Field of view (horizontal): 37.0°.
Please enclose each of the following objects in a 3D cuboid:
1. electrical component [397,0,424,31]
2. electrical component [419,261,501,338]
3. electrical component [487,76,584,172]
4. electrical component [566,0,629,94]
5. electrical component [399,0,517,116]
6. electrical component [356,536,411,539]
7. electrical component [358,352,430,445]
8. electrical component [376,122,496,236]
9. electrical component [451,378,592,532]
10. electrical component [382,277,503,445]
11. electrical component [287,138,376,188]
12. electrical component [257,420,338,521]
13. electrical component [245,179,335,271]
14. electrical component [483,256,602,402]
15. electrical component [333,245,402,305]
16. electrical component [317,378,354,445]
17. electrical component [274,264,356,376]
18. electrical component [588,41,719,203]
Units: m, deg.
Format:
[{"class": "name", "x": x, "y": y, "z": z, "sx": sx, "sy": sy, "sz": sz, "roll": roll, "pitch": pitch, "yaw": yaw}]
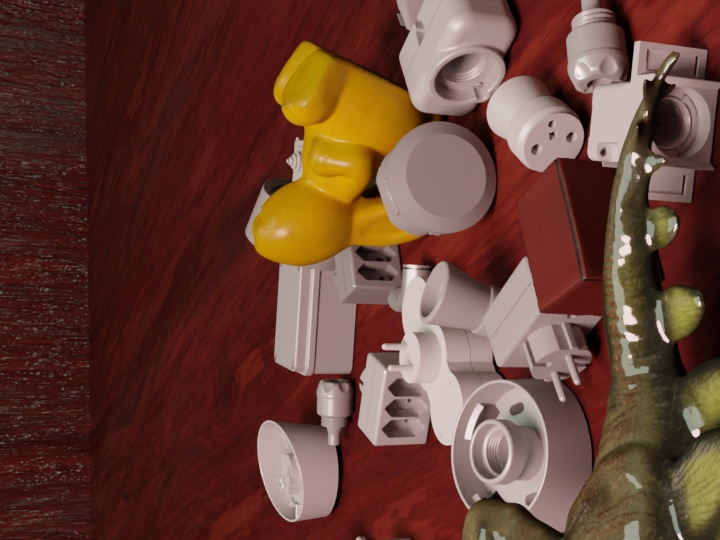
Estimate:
[{"class": "electrical component", "x": 0.048, "y": -0.222, "z": 0.823, "sx": 0.063, "sy": 0.081, "sz": 0.042, "roll": 72, "pitch": -178, "yaw": -50}, {"class": "electrical component", "x": 0.078, "y": 0.025, "z": 0.724, "sx": 0.044, "sy": 0.065, "sz": 0.044, "roll": -161, "pitch": 90, "yaw": -77}, {"class": "electrical component", "x": 0.111, "y": -0.092, "z": 0.682, "sx": 0.055, "sy": 0.045, "sz": 0.045, "roll": -119, "pitch": 37, "yaw": -53}, {"class": "electrical component", "x": 0.138, "y": -0.136, "z": 0.632, "sx": 0.035, "sy": 0.035, "sz": 0.061, "roll": 140, "pitch": 132, "yaw": -62}, {"class": "electrical component", "x": 0.071, "y": -0.160, "z": 0.780, "sx": 0.095, "sy": 0.054, "sz": 0.059, "roll": 118, "pitch": 147, "yaw": -48}, {"class": "electrical component", "x": 0.028, "y": 0.269, "z": 0.849, "sx": 0.100, "sy": 0.048, "sz": 0.099, "roll": -142, "pitch": 57, "yaw": -64}, {"class": "electrical component", "x": 0.023, "y": 0.098, "z": 0.881, "sx": 0.077, "sy": 0.047, "sz": 0.065, "roll": -140, "pitch": 55, "yaw": -63}, {"class": "electrical component", "x": 0.054, "y": -0.064, "z": 0.781, "sx": 0.051, "sy": 0.080, "sz": 0.080, "roll": 160, "pitch": 111, "yaw": -73}, {"class": "electrical component", "x": 0.105, "y": 0.117, "z": 0.682, "sx": 0.099, "sy": 0.064, "sz": 0.099, "roll": -19, "pitch": 67, "yaw": 53}, {"class": "electrical component", "x": 0.052, "y": 0.063, "z": 0.776, "sx": 0.052, "sy": 0.074, "sz": 0.138, "roll": 114, "pitch": 150, "yaw": -44}, {"class": "electrical component", "x": -0.019, "y": -0.083, "z": 0.942, "sx": 0.062, "sy": 0.096, "sz": 0.061, "roll": -162, "pitch": 74, "yaw": -68}, {"class": "electrical component", "x": -0.061, "y": 0.198, "z": 1.065, "sx": 0.099, "sy": 0.064, "sz": 0.099, "roll": -177, "pitch": 90, "yaw": -69}, {"class": "electrical component", "x": -0.047, "y": -0.050, "z": 1.006, "sx": 0.108, "sy": 0.108, "sz": 0.060, "roll": -126, "pitch": 49, "yaw": -58}, {"class": "electrical component", "x": 0.116, "y": 0.042, "z": 0.651, "sx": 0.065, "sy": 0.047, "sz": 0.076, "roll": 117, "pitch": 148, "yaw": -47}, {"class": "electrical component", "x": 0.000, "y": 0.000, "z": 0.953, "sx": 0.076, "sy": 0.047, "sz": 0.065, "roll": 133, "pitch": 135, "yaw": -59}, {"class": "electrical component", "x": -0.024, "y": 0.135, "z": 1.018, "sx": 0.035, "sy": 0.035, "sz": 0.061, "roll": -166, "pitch": 76, "yaw": -68}, {"class": "electrical component", "x": -0.044, "y": 0.043, "z": 1.047, "sx": 0.078, "sy": 0.057, "sz": 0.113, "roll": -169, "pitch": 83, "yaw": -69}, {"class": "electrical component", "x": 0.155, "y": -0.078, "z": 0.575, "sx": 0.064, "sy": 0.042, "sz": 0.081, "roll": -162, "pitch": 76, "yaw": -71}]
